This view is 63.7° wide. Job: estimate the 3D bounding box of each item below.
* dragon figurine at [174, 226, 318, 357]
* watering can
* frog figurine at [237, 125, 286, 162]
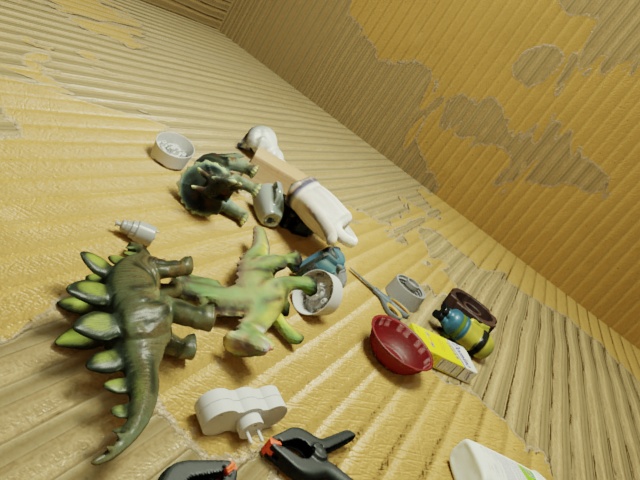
[{"bbox_3d":[-0.151,0.078,0.965,0.242,0.120,0.418,9,27,-33],"label":"dragon figurine"},{"bbox_3d":[0.004,-0.065,1.296,0.225,0.103,0.348,45,8,8],"label":"watering can"},{"bbox_3d":[-0.172,-0.306,1.708,0.161,0.123,0.136,30,-2,23],"label":"frog figurine"}]
